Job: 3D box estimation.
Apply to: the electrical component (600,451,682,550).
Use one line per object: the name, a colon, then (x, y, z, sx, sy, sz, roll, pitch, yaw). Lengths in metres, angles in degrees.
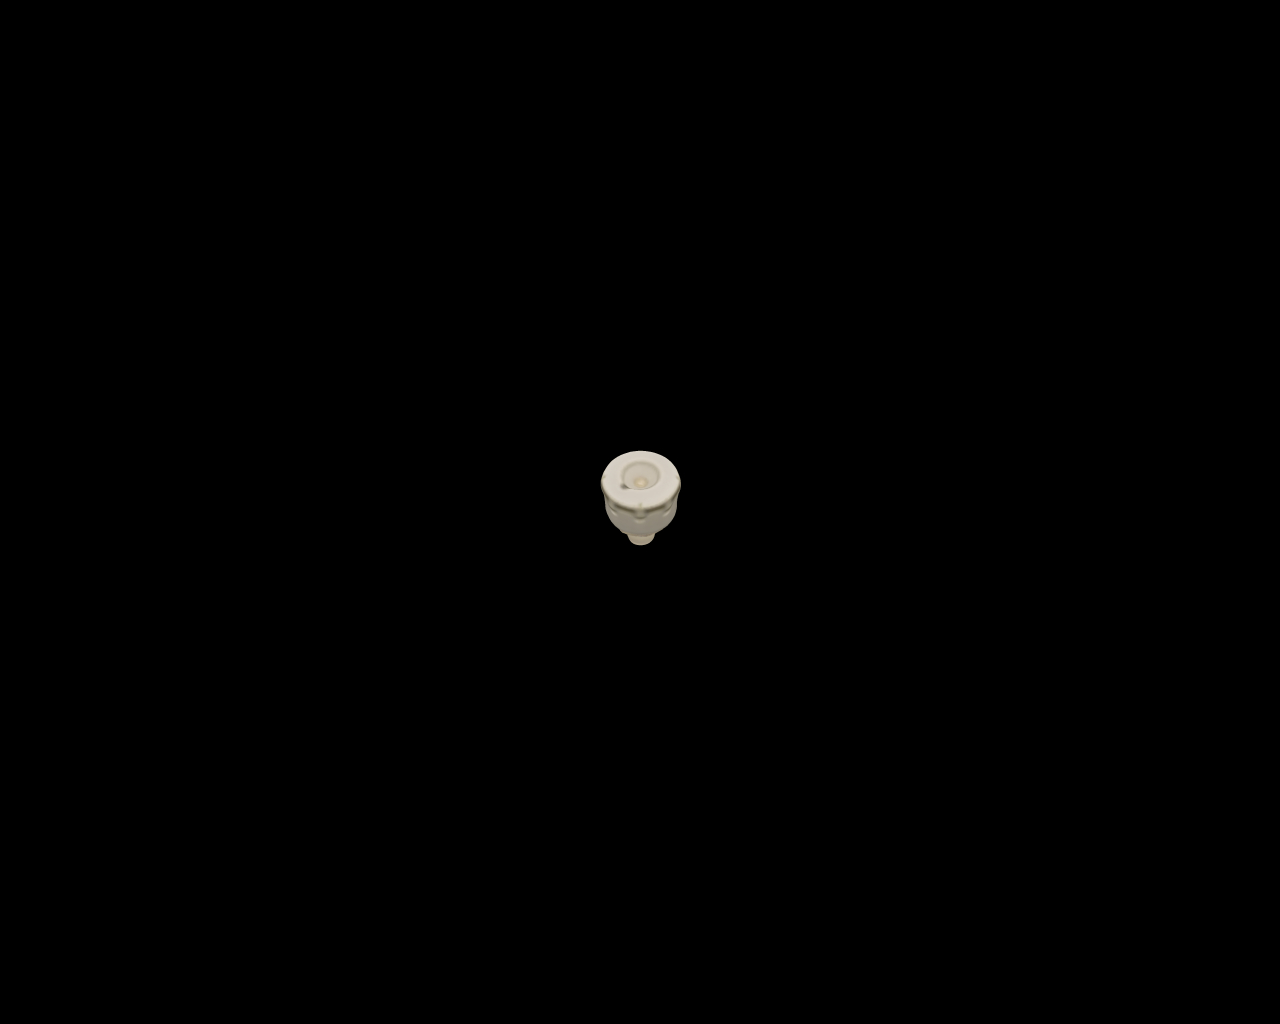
electrical component: (0.001, -0.003, 0.650, 0.048, 0.048, 0.062, 0, -40, 0)
